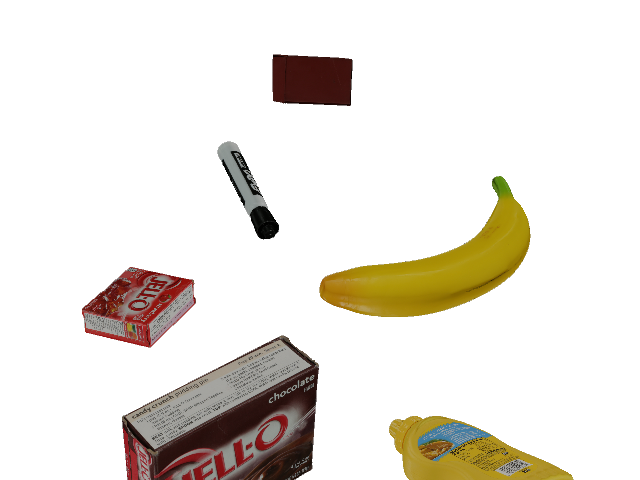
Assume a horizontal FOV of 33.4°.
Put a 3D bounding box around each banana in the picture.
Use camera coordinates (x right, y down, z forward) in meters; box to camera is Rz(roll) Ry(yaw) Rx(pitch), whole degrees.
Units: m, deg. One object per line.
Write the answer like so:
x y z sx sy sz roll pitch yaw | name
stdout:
0.088 0.016 0.741 0.197 0.037 0.070 -28 50 -37 | banana

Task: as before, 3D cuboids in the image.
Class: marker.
-0.060 -0.041 0.875 0.020 0.020 0.121 0 37 -25 | marker

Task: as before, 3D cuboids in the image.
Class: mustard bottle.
0.135 0.211 1.005 0.096 0.058 0.192 -15 24 -36 | mustard bottle

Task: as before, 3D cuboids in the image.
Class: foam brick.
-0.009 -0.174 1.162 0.078 0.051 0.053 0 11 -17 | foam brick

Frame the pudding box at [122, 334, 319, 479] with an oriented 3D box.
-0.055 0.116 0.606 0.113 0.090 0.039 -27 48 -33 | pudding box

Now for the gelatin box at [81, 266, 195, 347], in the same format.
-0.172 0.062 1.020 0.073 0.030 0.089 11 31 22 | gelatin box
